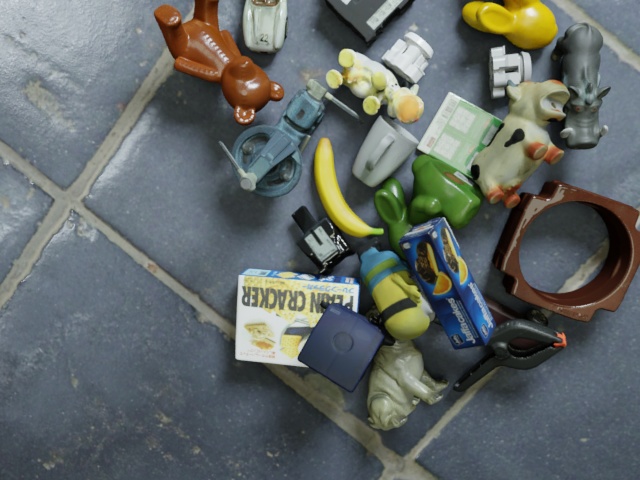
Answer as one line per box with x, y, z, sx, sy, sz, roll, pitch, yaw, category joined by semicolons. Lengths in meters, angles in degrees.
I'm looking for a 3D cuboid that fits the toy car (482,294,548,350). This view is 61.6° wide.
0.291;0.127;0.930;0.202;0.053;0.089;27;122;4;toy car

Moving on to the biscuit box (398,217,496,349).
0.201;0.070;0.835;0.063;0.059;0.202;-21;102;43;biscuit box

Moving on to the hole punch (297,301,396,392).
0.036;0.173;0.877;0.142;0.092;0.115;29;97;14;hole punch

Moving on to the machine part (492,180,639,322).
0.405;0.016;0.884;0.202;0.087;0.200;19;101;2;machine part

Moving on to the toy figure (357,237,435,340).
0.120;0.082;0.897;0.089;0.082;0.180;-48;57;19;toy figure

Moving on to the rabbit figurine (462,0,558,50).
0.308;-0.372;0.824;0.162;0.122;0.173;-23;115;3;rabbit figurine

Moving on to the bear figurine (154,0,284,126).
-0.152;-0.286;0.850;0.196;0.131;0.120;42;65;15;bear figurine

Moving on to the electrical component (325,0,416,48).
0.073;-0.402;0.873;0.115;0.058;0.134;-42;92;9;electrical component

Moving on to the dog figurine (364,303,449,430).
0.111;0.222;0.955;0.172;0.121;0.190;-38;79;7;dog figurine

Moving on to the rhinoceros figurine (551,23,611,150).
0.408;-0.234;0.833;0.073;0.112;0.190;1;91;4;rhinoceros figurine

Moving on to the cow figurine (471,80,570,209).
0.309;-0.159;0.835;0.194;0.085;0.127;-58;46;35;cow figurine

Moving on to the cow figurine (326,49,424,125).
0.101;-0.241;0.868;0.167;0.098;0.068;38;119;14;cow figurine

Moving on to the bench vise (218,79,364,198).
-0.065;-0.145;0.848;0.223;0.241;0.129;-38;102;26;bench vise

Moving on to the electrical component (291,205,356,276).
-0.002;-0.003;0.945;0.075;0.047;0.119;-43;71;9;electrical component

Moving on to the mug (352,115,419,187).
0.101;-0.138;0.890;0.081;0.109;0.107;35;114;0;mug

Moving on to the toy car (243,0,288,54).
-0.087;-0.414;0.891;0.074;0.056;0.201;6;100;6;toy car

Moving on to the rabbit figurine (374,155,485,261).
0.164;-0.043;0.892;0.159;0.121;0.170;34;116;3;rabbit figurine
